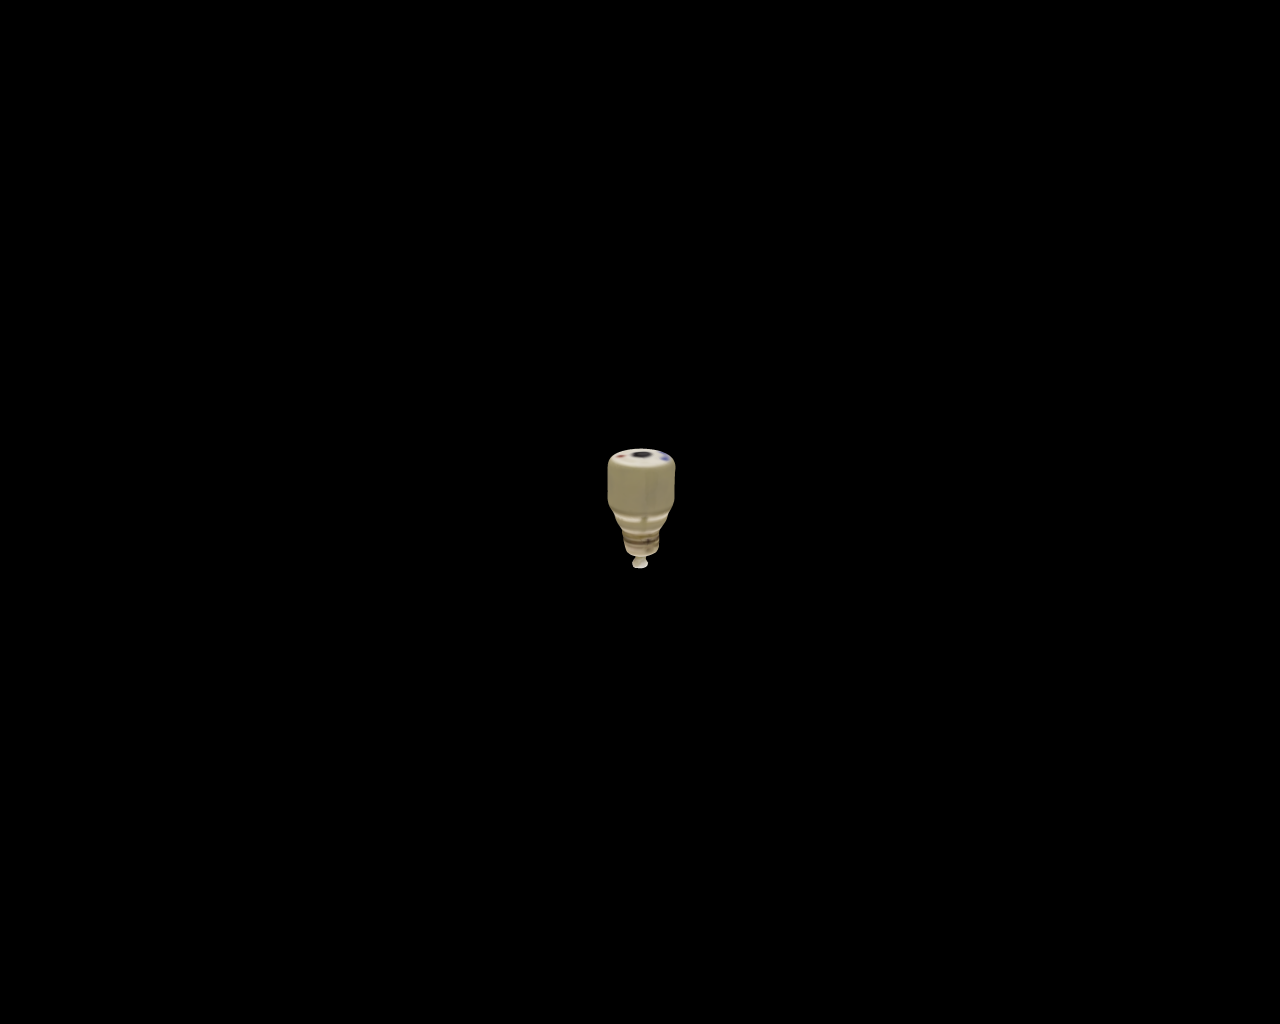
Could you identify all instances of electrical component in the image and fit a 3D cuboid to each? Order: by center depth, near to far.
[{"bbox_3d":[0.001,-0.003,0.650,0.040,0.078,0.040,0,20,0],"label":"electrical component"}]
